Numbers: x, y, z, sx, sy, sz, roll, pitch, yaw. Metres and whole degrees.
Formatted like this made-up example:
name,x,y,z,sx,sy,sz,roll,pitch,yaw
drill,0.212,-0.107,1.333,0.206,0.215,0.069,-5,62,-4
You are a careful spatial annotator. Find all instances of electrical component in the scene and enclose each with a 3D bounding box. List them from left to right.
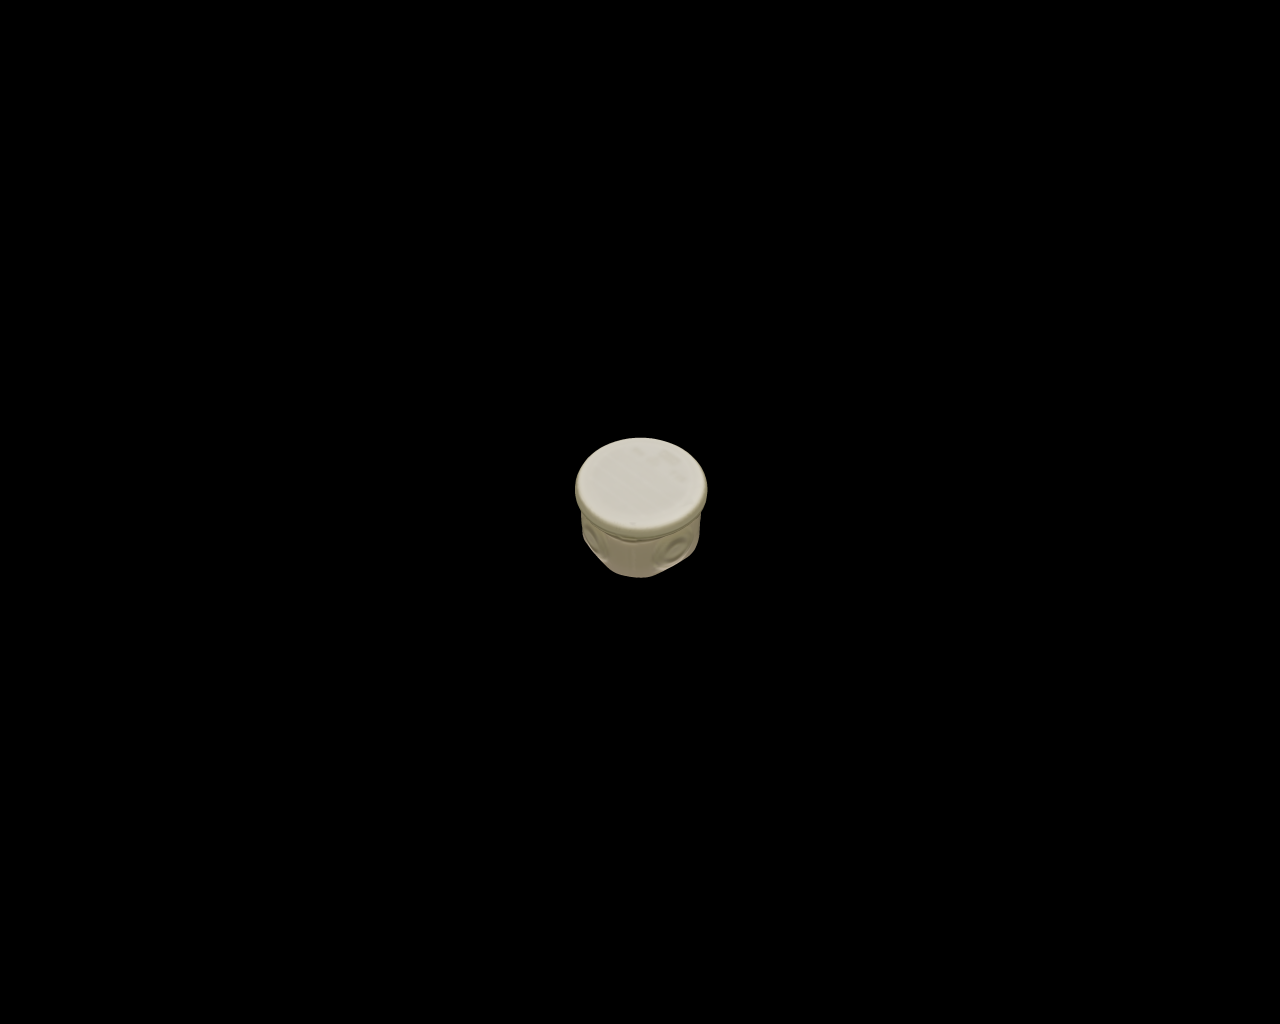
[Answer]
name,x,y,z,sx,sy,sz,roll,pitch,yaw
electrical component,0.001,-0.003,0.650,0.080,0.080,0.050,0,-42,0
